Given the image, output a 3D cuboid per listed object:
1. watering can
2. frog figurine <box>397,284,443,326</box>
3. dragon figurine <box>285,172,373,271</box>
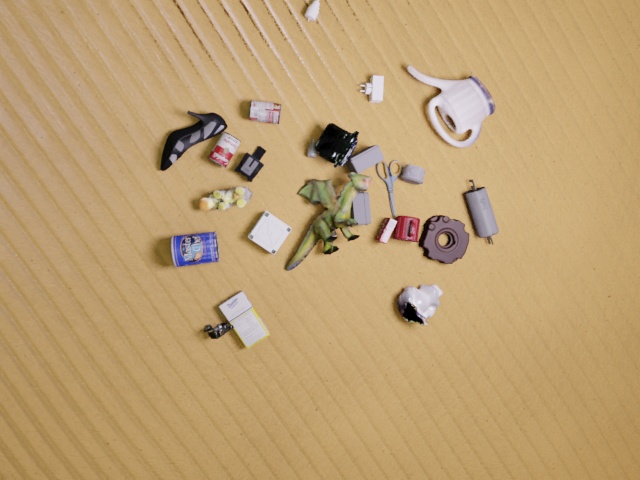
[{"bbox_3d":[0.461,-0.492,1.773,0.225,0.346,0.104,-32,7,-7],"label":"watering can"},{"bbox_3d":[0.349,0.210,1.798,0.162,0.137,0.120,-50,1,-39],"label":"frog figurine"},{"bbox_3d":[0.005,-0.087,1.720,0.407,0.246,0.121,-29,-22,19],"label":"dragon figurine"}]
